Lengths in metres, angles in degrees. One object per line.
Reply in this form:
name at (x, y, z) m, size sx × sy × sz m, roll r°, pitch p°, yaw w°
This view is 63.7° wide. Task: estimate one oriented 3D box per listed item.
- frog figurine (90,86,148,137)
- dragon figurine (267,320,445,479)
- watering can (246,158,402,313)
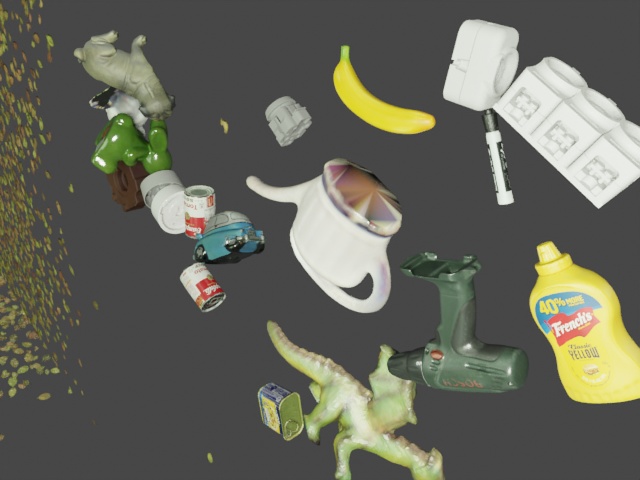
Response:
frog figurine at (-0.468, -0.297, 1.261) m, size 0.137 × 0.125 × 0.156 m, roll 5°, pitch 146°, yaw 36°
dragon figurine at (0.072, 0.269, 0.922) m, size 0.239 × 0.123 × 0.414 m, roll -42°, pitch 76°, yaw 28°
watering can at (0.003, -0.042, 0.841) m, size 0.352 × 0.105 × 0.219 m, roll 50°, pitch 134°, yaw 20°
